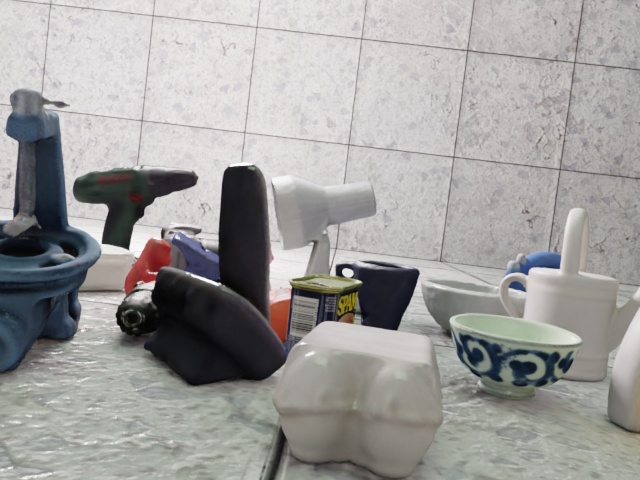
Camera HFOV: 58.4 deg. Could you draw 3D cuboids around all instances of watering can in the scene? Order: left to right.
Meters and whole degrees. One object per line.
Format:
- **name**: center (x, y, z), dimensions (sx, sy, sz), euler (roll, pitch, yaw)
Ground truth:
- **watering can**: center (0.306, 0.060, 0.678), dimensions (0.172, 0.194, 0.101), euler (7, 3, 11)

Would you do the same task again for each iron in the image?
- **iron**: center (0.366, 0.082, 0.970), dimensions (0.259, 0.141, 0.118), euler (5, 3, -38)

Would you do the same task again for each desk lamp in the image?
- **desk lamp**: center (0.009, 0.003, 0.945), dimensions (0.203, 0.213, 0.118), euler (7, 3, -8)

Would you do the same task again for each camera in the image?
- **camera**: center (-0.249, 0.021, 1.142), dimensions (0.137, 0.101, 0.143), euler (6, 3, -19)

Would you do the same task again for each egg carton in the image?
- **egg carton**: center (0.030, 0.102, 0.396), dimensions (0.107, 0.069, 0.150), euler (7, 2, 9)

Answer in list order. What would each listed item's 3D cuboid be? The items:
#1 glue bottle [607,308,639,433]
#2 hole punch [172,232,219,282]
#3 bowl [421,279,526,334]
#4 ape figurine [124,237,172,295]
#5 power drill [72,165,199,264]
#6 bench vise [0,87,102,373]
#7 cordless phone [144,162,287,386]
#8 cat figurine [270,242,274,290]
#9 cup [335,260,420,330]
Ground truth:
- **glue bottle**: center (0.297, 0.077, 0.493), dimensions (0.078, 0.173, 0.037), euler (6, 3, -14)
- **hole punch**: center (-0.213, 0.036, 1.007), dimensions (0.101, 0.091, 0.108), euler (6, 2, -9)
- **bowl**: center (0.225, 0.104, 0.830), dimensions (0.167, 0.075, 0.167), euler (7, 2, 0)
- **ape figurine**: center (-0.230, 0.042, 0.799), dimensions (0.076, 0.092, 0.078), euler (7, 2, 4)
- **power drill**: center (-0.357, -0.045, 1.100), dimensions (0.229, 0.208, 0.075), euler (7, 3, -4)
- **bench vise**: center (-0.259, -0.014, 0.500), dimensions (0.122, 0.220, 0.206), euler (6, 3, -28)
- **cordless phone**: center (-0.090, 0.024, 0.517), dimensions (0.094, 0.185, 0.147), euler (5, 3, -43)
- **cat figurine**: center (-0.115, 0.033, 1.040), dimensions (0.067, 0.118, 0.127), euler (6, 2, -8)
- **cup**: center (0.073, 0.078, 0.785), dimensions (0.117, 0.095, 0.092), euler (8, 3, 16)
